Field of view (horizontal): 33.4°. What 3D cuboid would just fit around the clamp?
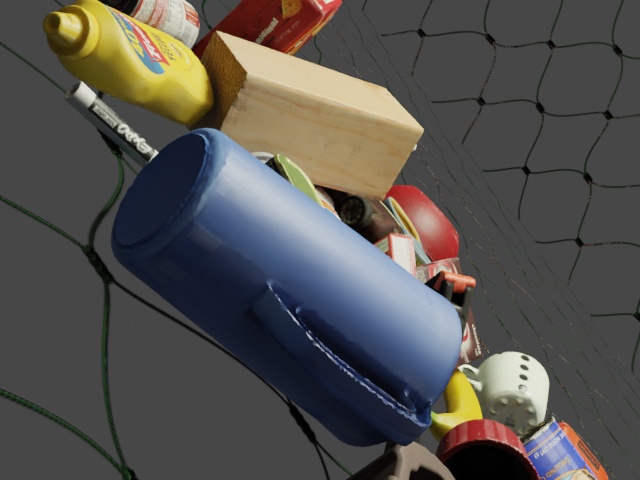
[{"bbox_3d":[0.075,0.093,0.868,0.039,0.172,0.120,13,21,-24],"label":"clamp"}]

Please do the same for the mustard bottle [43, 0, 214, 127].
[{"bbox_3d":[-0.164,-0.152,0.879,0.096,0.058,0.191,55,15,17],"label":"mustard bottle"}]

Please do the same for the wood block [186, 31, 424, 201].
[{"bbox_3d":[-0.018,-0.115,1.022,0.205,0.090,0.091,13,27,-36],"label":"wood block"}]

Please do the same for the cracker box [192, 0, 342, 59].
[{"bbox_3d":[-0.063,-0.214,1.126,0.072,0.164,0.213,48,15,-8],"label":"cracker box"}]

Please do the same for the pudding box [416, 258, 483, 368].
[{"bbox_3d":[0.122,0.080,1.116,0.089,0.039,0.113,-12,90,-50],"label":"pudding box"}]

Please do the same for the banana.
[{"bbox_3d":[0.137,0.170,1.063,0.069,0.037,0.197,63,13,3],"label":"banana"}]

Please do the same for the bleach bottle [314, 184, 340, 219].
[{"bbox_3d":[-0.007,0.001,0.993,0.102,0.068,0.251,34,20,-40],"label":"bleach bottle"}]

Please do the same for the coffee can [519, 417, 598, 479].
[{"bbox_3d":[0.219,0.252,0.997,0.140,0.103,0.102,55,15,11],"label":"coffee can"}]

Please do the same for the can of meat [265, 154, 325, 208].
[{"bbox_3d":[-0.040,-0.009,0.865,0.057,0.084,0.102,35,22,-49],"label":"can of meat"}]

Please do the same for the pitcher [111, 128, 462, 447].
[{"bbox_3d":[-0.020,0.038,0.734,0.242,0.149,0.145,39,59,-31],"label":"pitcher"}]

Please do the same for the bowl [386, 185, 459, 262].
[{"bbox_3d":[0.129,-0.019,1.384,0.162,0.055,0.162,48,-2,1],"label":"bowl"}]

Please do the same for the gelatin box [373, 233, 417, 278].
[{"bbox_3d":[0.060,0.047,1.000,0.030,0.073,0.089,10,63,-30],"label":"gelatin box"}]

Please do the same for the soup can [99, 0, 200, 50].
[{"bbox_3d":[-0.166,-0.211,0.996,0.068,0.068,0.102,59,16,23],"label":"soup can"}]

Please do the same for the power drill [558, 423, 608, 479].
[{"bbox_3d":[0.285,0.284,1.221,0.184,0.057,0.187,54,17,-9],"label":"power drill"}]

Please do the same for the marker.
[{"bbox_3d":[-0.147,-0.076,0.826,0.121,0.020,0.020,44,17,-30],"label":"marker"}]

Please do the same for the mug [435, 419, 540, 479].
[{"bbox_3d":[0.139,0.212,0.904,0.081,0.093,0.117,-46,128,-80],"label":"mug"}]

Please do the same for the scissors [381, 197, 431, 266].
[{"bbox_3d":[0.109,0.023,1.201,0.096,0.016,0.202,27,29,-49],"label":"scissors"}]
